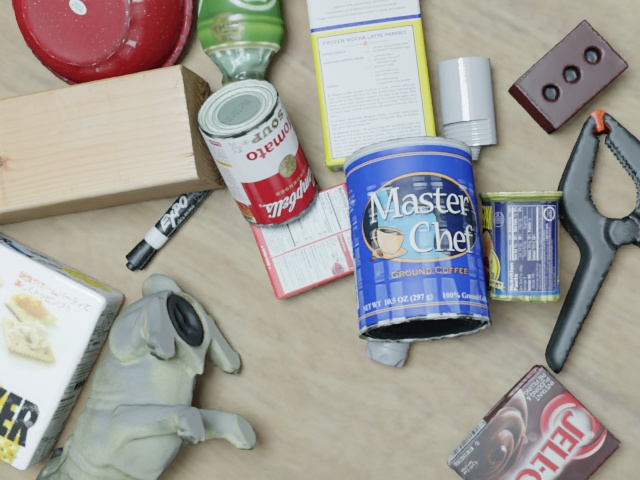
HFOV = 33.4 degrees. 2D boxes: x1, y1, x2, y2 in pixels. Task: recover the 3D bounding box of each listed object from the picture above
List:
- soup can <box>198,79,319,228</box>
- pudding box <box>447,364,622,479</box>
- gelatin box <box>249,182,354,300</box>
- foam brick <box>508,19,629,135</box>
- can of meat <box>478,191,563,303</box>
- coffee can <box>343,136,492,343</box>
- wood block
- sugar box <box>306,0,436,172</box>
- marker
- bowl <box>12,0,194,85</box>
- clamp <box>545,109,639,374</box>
[{"bbox_3d":[-0.048,-0.068,0.846,0.068,0.102,0.068,-12,44,12],"label":"soup can"},{"bbox_3d":[0.172,0.172,0.869,0.090,0.039,0.113,44,93,3],"label":"pudding box"},{"bbox_3d":[-0.006,0.001,0.888,0.089,0.030,0.073,-20,87,4],"label":"gelatin box"},{"bbox_3d":[0.199,-0.130,0.861,0.078,0.051,0.053,-43,88,3],"label":"foam brick"},{"bbox_3d":[0.157,0.004,0.840,0.057,0.102,0.084,-1,92,3],"label":"can of meat"},{"bbox_3d":[0.075,0.002,0.830,0.103,0.103,0.140,-6,75,4],"label":"coffee can"},{"bbox_3d":[-0.192,-0.073,0.861,0.206,0.090,0.091,-9,87,9],"label":"wood block"},{"bbox_3d":[0.041,-0.149,0.877,0.093,0.048,0.176,-6,86,4],"label":"sugar box"},{"bbox_3d":[-0.122,-0.021,0.901,0.020,0.020,0.121,42,93,3],"label":"marker"},{"bbox_3d":[-0.187,-0.191,0.862,0.162,0.055,0.162,4,111,11],"label":"bowl"},{"bbox_3d":[0.256,-0.003,0.863,0.164,0.036,0.210,-6,87,7],"label":"clamp"}]
